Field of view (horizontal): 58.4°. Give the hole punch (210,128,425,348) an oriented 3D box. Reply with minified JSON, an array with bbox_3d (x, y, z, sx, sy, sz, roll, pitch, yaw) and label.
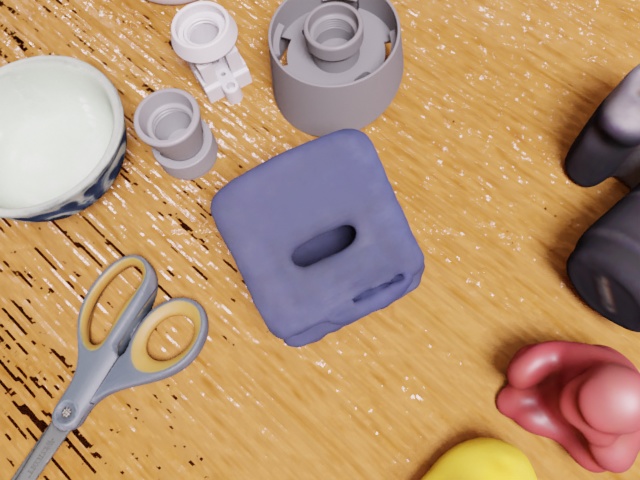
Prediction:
[{"bbox_3d":[0.003,0.001,0.347,0.108,0.091,0.101,-27,70,-5],"label":"hole punch"}]

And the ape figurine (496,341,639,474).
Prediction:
[{"bbox_3d":[0.143,0.085,0.304,0.076,0.092,0.077,-20,70,-2],"label":"ape figurine"}]

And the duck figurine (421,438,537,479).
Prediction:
[{"bbox_3d":[0.082,0.153,0.288,0.077,0.086,0.105,20,73,12],"label":"duck figurine"}]

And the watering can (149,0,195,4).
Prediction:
[{"bbox_3d":[-0.136,-0.273,0.403,0.172,0.194,0.101,-6,70,3],"label":"watering can"}]

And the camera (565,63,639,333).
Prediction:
[{"bbox_3d":[0.205,-0.025,0.334,0.137,0.101,0.143,-38,71,-9],"label":"camera"}]
